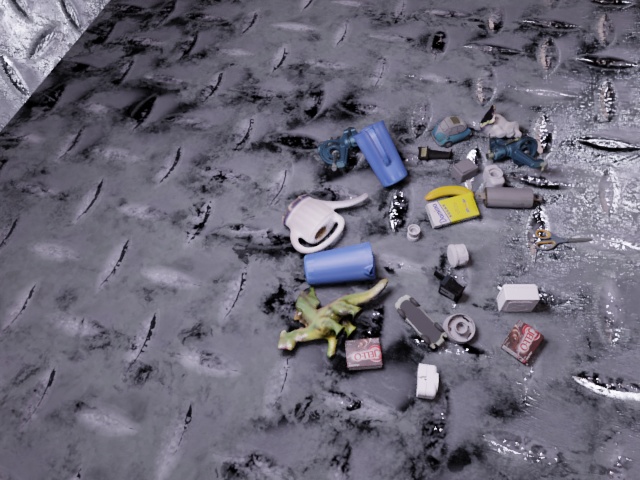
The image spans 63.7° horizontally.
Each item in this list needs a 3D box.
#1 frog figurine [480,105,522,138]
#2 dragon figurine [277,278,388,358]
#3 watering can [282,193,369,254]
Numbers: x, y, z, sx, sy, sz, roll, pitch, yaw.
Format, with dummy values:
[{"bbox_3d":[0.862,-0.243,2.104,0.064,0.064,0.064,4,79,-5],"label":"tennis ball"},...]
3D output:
[{"bbox_3d":[0.745,-0.461,2.123,0.158,0.121,0.140,32,29,-16],"label":"frog figurine"},{"bbox_3d":[0.021,0.230,1.720,0.245,0.416,0.119,30,-28,31],"label":"dragon figurine"},{"bbox_3d":[0.006,-0.097,1.929,0.226,0.352,0.102,34,-24,24],"label":"watering can"}]
